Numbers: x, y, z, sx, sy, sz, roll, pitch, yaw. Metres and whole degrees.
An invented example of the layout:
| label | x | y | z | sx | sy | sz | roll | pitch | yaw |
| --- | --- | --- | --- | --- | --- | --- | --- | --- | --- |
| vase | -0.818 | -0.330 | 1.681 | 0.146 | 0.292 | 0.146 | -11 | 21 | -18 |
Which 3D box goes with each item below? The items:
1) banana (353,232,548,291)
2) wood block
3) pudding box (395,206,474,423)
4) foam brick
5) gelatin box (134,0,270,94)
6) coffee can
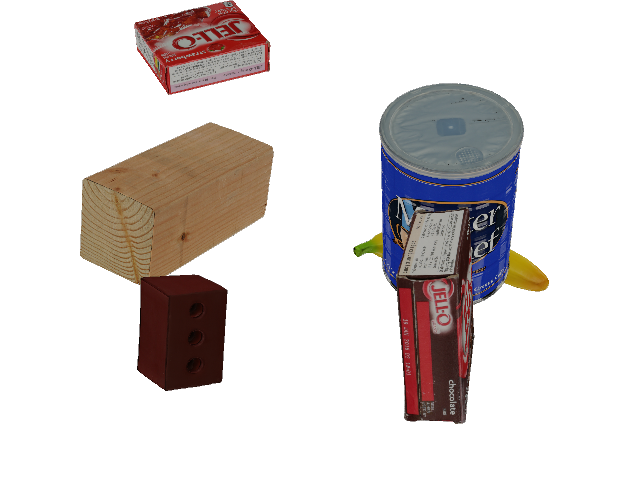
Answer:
| label | x | y | z | sx | sy | sz | roll | pitch | yaw |
| --- | --- | --- | --- | --- | --- | --- | --- | --- | --- |
| banana | 0.136 | 0.018 | 1.098 | 0.198 | 0.037 | 0.069 | 9 | 35 | 11 |
| wood block | -0.145 | -0.043 | 1.108 | 0.090 | 0.091 | 0.205 | 23 | 31 | 23 |
| pudding box | 0.069 | 0.040 | 0.623 | 0.039 | 0.090 | 0.113 | -1 | 21 | 9 |
| foam brick | -0.109 | 0.070 | 0.835 | 0.052 | 0.078 | 0.051 | -4 | 14 | -34 |
| gelatin box | -0.094 | -0.155 | 0.848 | 0.089 | 0.030 | 0.073 | -18 | 45 | -19 |
| coffee can | 0.097 | -0.033 | 0.808 | 0.103 | 0.140 | 0.103 | -2 | 45 | 2 |
